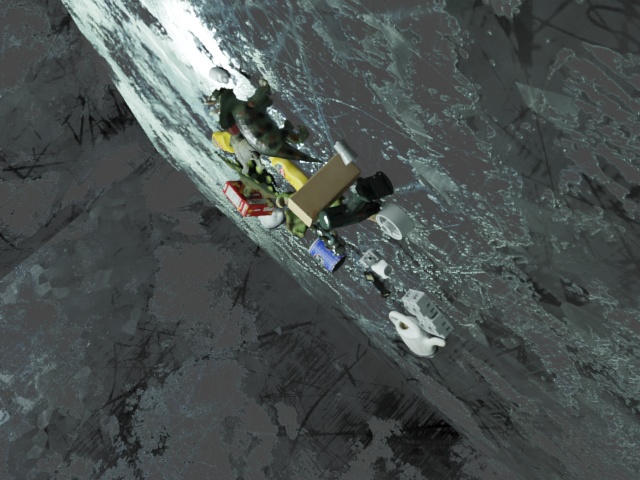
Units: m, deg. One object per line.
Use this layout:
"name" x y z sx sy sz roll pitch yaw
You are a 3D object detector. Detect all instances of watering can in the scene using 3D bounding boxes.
"watering can" 0.416 0.403 2.107 0.351 0.105 0.220 27 159 55

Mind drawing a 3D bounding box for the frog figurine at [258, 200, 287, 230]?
"frog figurine" -0.247 -0.137 2.524 0.136 0.125 0.157 -13 116 35

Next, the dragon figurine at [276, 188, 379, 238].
"dragon figurine" 0.005 -0.083 1.650 0.416 0.245 0.119 36 158 42
